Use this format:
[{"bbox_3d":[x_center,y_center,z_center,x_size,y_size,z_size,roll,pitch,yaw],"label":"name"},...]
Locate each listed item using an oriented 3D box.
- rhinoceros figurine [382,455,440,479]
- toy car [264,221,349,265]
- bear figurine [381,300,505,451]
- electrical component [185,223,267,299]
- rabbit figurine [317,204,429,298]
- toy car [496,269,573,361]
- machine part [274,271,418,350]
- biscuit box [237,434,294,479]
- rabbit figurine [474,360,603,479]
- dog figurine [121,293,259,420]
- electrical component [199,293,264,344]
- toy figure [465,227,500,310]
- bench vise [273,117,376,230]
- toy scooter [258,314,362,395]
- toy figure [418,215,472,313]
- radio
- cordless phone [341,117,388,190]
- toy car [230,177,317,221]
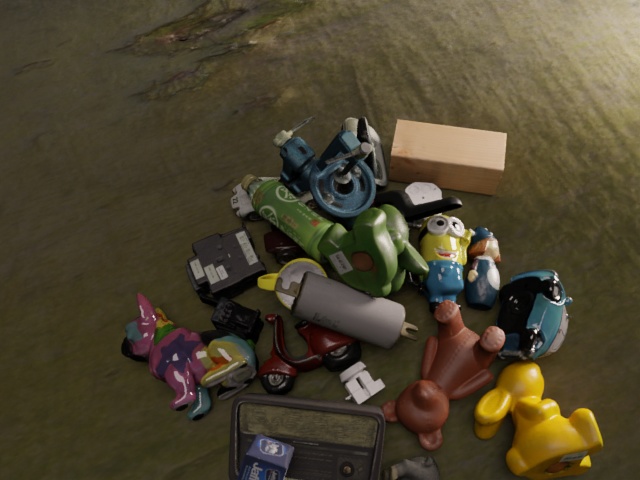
[{"bbox_3d":[0.143,0.412,0.773,0.112,0.073,0.190,3,61,-7],"label":"rhinoceros figurine"},{"bbox_3d":[-0.002,-0.003,0.998,0.202,0.053,0.089,-10,58,-6],"label":"toy car"},{"bbox_3d":[0.186,0.213,0.838,0.120,0.131,0.196,33,64,33],"label":"bear figurine"},{"bbox_3d":[-0.175,0.046,0.982,0.134,0.058,0.115,-23,62,-7],"label":"electrical component"},{"bbox_3d":[0.107,0.005,0.871,0.159,0.121,0.170,50,38,-5],"label":"rabbit figurine"},{"bbox_3d":[0.354,0.134,0.878,0.103,0.109,0.161,35,63,-19],"label":"toy car"},{"bbox_3d":[0.044,0.112,0.852,0.243,0.079,0.079,21,65,-6],"label":"machine part"},{"bbox_3d":[-0.097,0.376,0.749,0.063,0.059,0.202,19,100,3],"label":"biscuit box"},{"bbox_3d":[0.317,0.269,0.824,0.162,0.121,0.173,-14,49,7],"label":"rabbit figurine"},{"bbox_3d":[-0.225,0.171,0.894,0.191,0.108,0.219,-35,63,-4],"label":"dog figurine"},{"bbox_3d":[-0.160,0.132,0.928,0.119,0.074,0.048,18,64,7],"label":"electrical component"},{"bbox_3d":[0.290,0.046,0.952,0.058,0.064,0.154,2,66,22],"label":"toy figure"},{"bbox_3d":[0.019,-0.126,0.912,0.129,0.240,0.223,-31,87,-22],"label":"bench vise"},{"bbox_3d":[-0.027,0.169,0.903,0.184,0.075,0.135,-22,62,-3],"label":"toy scooter"},{"bbox_3d":[0.210,0.040,0.948,0.082,0.089,0.180,13,70,-29],"label":"toy figure"},{"bbox_3d":[-0.021,0.309,0.813,0.230,0.073,0.131,4,82,7],"label":"radio"},{"bbox_3d":[0.077,-0.189,1.015,0.089,0.184,0.146,-8,63,4],"label":"cordless phone"},{"bbox_3d":[-0.074,-0.091,1.045,0.202,0.056,0.073,-12,63,-3],"label":"toy car"}]
